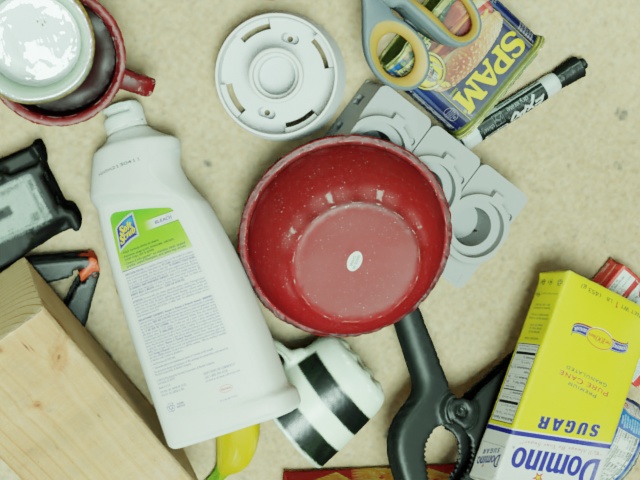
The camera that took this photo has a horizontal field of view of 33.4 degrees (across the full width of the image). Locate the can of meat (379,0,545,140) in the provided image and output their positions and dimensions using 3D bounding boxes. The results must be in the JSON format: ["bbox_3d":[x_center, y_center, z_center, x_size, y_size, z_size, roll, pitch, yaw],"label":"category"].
[{"bbox_3d":[0.106,-0.143,0.817,0.084,0.057,0.102,39,92,-14],"label":"can of meat"}]

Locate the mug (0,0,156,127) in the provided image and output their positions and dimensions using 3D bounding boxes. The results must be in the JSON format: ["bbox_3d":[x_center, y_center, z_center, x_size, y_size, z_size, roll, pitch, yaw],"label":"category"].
[{"bbox_3d":[-0.172,-0.127,0.749,0.117,0.081,0.093,15,99,-14],"label":"mug"}]

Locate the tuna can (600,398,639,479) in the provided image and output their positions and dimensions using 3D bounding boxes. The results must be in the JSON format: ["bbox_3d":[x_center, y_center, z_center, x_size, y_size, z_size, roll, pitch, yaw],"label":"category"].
[{"bbox_3d":[0.231,0.165,0.894,0.033,0.086,0.086,30,95,-14],"label":"tuna can"}]

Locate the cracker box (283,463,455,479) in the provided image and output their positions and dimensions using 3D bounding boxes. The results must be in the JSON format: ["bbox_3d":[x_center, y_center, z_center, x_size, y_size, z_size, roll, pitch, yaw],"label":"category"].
[{"bbox_3d":[0.074,0.276,0.893,0.213,0.072,0.164,1,102,-13],"label":"cracker box"}]

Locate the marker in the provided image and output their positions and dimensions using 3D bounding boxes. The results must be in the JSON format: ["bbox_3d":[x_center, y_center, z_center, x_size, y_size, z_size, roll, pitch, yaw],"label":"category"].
[{"bbox_3d":[0.162,-0.110,0.854,0.121,0.020,0.020,-33,106,-4],"label":"marker"}]

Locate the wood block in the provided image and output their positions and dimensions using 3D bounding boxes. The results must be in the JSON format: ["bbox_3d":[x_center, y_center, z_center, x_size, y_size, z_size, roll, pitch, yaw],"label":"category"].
[{"bbox_3d":[-0.182,0.128,0.773,0.090,0.091,0.206,-36,121,-5],"label":"wood block"}]

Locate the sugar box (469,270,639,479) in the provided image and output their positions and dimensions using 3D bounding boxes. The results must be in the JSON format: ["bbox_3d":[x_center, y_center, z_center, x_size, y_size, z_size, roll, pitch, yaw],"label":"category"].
[{"bbox_3d":[0.192,0.121,0.841,0.093,0.048,0.176,24,77,-19],"label":"sugar box"}]

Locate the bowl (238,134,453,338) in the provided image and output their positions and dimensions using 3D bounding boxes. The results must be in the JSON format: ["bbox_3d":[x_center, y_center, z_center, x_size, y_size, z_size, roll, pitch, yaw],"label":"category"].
[{"bbox_3d":[0.023,0.008,0.772,0.162,0.055,0.162,-2,110,-6],"label":"bowl"}]

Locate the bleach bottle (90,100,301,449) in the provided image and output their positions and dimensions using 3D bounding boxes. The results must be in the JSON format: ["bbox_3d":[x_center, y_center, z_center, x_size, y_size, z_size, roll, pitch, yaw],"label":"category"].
[{"bbox_3d":[-0.100,0.017,0.777,0.103,0.068,0.251,-19,85,10],"label":"bleach bottle"}]

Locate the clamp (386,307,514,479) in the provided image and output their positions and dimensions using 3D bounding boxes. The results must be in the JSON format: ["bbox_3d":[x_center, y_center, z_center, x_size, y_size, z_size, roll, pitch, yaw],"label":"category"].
[{"bbox_3d":[0.115,0.135,0.858,0.164,0.036,0.210,12,75,-16],"label":"clamp"}]

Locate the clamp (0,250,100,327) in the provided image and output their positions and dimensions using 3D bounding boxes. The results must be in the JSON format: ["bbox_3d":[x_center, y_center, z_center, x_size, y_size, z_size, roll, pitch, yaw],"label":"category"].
[{"bbox_3d":[-0.231,0.075,0.805,0.171,0.039,0.120,-30,117,-3],"label":"clamp"}]

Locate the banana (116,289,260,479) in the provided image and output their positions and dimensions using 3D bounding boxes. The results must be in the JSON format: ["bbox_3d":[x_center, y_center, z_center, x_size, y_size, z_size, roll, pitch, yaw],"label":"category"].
[{"bbox_3d":[-0.093,0.110,0.840,0.069,0.037,0.198,-22,105,-7],"label":"banana"}]

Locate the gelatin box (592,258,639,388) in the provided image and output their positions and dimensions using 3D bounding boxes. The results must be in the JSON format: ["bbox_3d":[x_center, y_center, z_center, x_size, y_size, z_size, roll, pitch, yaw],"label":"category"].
[{"bbox_3d":[0.258,0.070,0.908,0.089,0.030,0.073,38,94,-15],"label":"gelatin box"}]

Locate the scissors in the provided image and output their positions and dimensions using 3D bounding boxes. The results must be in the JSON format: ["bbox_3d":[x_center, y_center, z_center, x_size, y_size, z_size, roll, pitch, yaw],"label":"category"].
[{"bbox_3d":[0.020,-0.180,0.757,0.201,0.016,0.096,26,99,-13],"label":"scissors"}]
